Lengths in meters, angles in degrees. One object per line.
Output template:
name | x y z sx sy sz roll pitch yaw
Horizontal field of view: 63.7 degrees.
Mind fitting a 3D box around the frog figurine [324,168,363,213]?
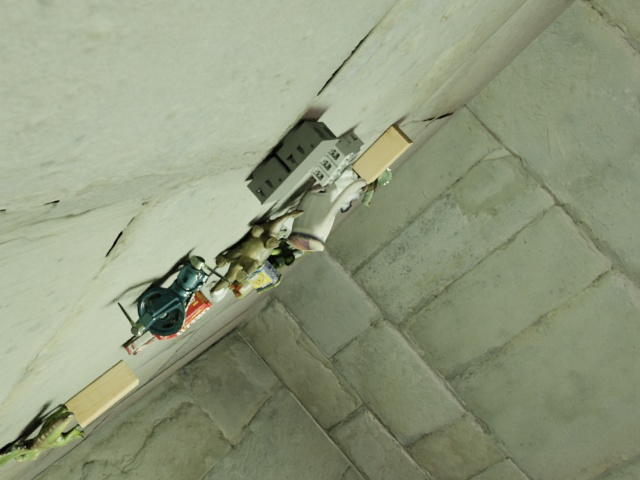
frog figurine | 0.072 -0.193 1.786 0.138 0.125 0.156 -33 138 -4

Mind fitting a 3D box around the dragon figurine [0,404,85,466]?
dragon figurine | -0.827 0.588 1.491 0.246 0.123 0.402 -29 168 -32

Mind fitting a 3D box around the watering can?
watering can | 0.005 -0.076 1.508 0.346 0.103 0.227 -6 -117 61
